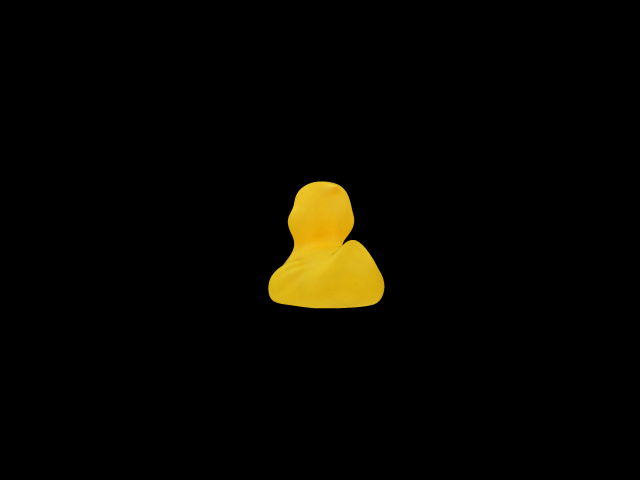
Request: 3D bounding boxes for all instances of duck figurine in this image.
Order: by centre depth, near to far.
[{"bbox_3d":[0.004,0.001,0.400,0.078,0.086,0.104,0,0,-23],"label":"duck figurine"}]
